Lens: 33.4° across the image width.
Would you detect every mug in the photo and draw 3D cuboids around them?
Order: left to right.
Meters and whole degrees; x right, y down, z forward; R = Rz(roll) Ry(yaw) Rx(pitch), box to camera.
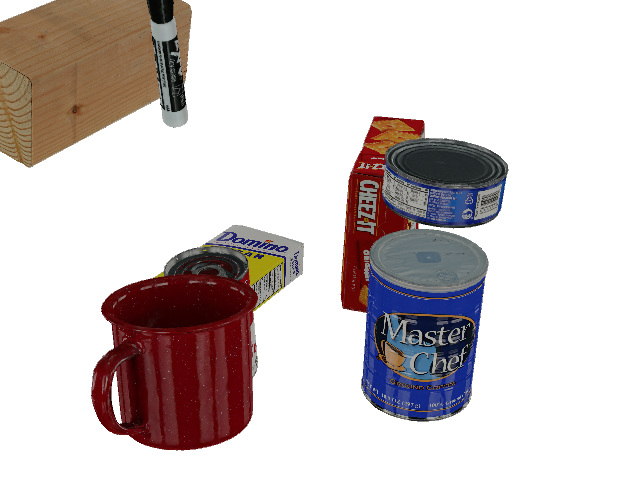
[{"bbox_3d":[-0.090,0.077,0.639,0.093,0.081,0.117,10,22,32],"label":"mug"}]

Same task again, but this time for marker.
[{"bbox_3d":[-0.106,-0.129,0.742,0.020,0.020,0.121,0,-41,0],"label":"marker"}]

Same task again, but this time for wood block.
[{"bbox_3d":[-0.218,-0.160,0.968,0.090,0.091,0.205,28,40,21],"label":"wood block"}]

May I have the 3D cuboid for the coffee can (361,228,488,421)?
[{"bbox_3d":[0.091,0.074,0.952,0.103,0.140,0.103,2,28,-1],"label":"coffee can"}]

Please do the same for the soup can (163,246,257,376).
[{"bbox_3d":[-0.088,0.065,0.872,0.068,0.102,0.068,-3,29,1],"label":"soup can"}]

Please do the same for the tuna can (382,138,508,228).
[{"bbox_3d":[0.086,-0.041,0.746,0.086,0.034,0.086,3,26,-2],"label":"tuna can"}]

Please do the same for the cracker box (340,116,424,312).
[{"bbox_3d":[0.073,-0.034,1.221,0.072,0.164,0.213,6,23,8],"label":"cracker box"}]

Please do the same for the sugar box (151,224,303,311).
[{"bbox_3d":[-0.099,0.040,1.118,0.093,0.048,0.176,15,31,24],"label":"sugar box"}]
